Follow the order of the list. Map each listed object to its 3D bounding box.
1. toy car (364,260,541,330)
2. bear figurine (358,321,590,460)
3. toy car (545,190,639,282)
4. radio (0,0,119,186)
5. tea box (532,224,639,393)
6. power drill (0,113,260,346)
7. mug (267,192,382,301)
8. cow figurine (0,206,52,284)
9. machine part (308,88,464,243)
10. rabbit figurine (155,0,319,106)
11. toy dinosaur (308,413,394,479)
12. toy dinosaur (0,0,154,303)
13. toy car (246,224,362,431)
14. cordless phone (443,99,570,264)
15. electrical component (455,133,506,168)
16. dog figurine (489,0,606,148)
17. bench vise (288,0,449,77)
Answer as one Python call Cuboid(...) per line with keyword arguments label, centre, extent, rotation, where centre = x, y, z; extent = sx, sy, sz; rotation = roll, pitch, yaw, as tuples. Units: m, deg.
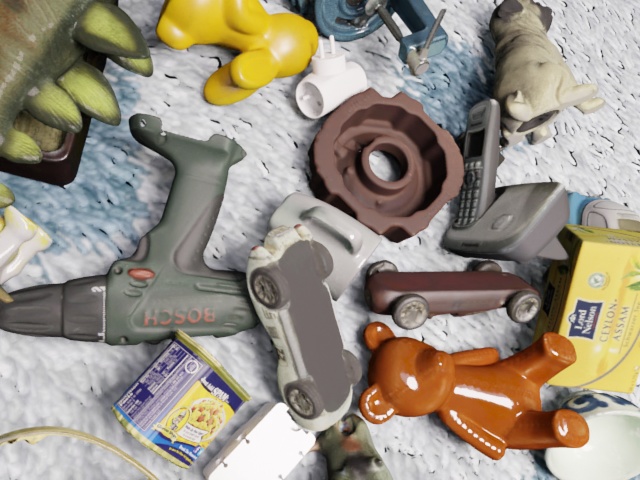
Cuboid(label="toy car", centre=(0.144, 0.060, 0.584), extent=(0.202, 0.089, 0.053), rotation=(1, 111, -20))
Cuboid(label="bear figurine", centre=(0.145, 0.141, 0.542), extent=(0.196, 0.132, 0.120), rotation=(24, 51, -16))
Cuboid(label="toy car", centre=(0.348, 0.010, 0.656), extent=(0.109, 0.103, 0.161), rotation=(10, 74, -17))
Cuboid(label="radio", centre=(-0.279, -0.177, 0.513), extent=(0.131, 0.073, 0.229), rotation=(11, 71, -16))
Cuboid(label="tea box", centre=(0.301, 0.074, 0.585), extent=(0.098, 0.068, 0.169), rotation=(4, 110, 2))
Cuboid(label="power drill", centre=(-0.156, -0.006, 0.494), extent=(0.232, 0.086, 0.207), rotation=(10, 77, -19))
Cuboid(label="mug", centre=(-0.001, -0.002, 0.545), extent=(0.107, 0.109, 0.081), rotation=(34, 75, 7))
Cuboid(label="cow figurine", centre=(-0.331, -0.022, 0.460), extent=(0.167, 0.068, 0.098), rotation=(38, 73, -5))
Cuboid(label="machine part", centre=(0.072, -0.083, 0.615), extent=(0.179, 0.056, 0.179), rotation=(4, 74, -16))
Cuboid(label="rabbit figurine", centre=(-0.077, -0.228, 0.578), extent=(0.173, 0.122, 0.162), rotation=(20, 72, -32))
Cuboid(label="toy dinosaur", centre=(0.111, 0.353, 0.480), extent=(0.192, 0.131, 0.404), rotation=(-23, 88, -10))
Cuboid(label="toy dinosaur", centre=(-0.233, -0.193, 0.441), extent=(0.198, 0.105, 0.471), rotation=(19, 75, -17))
Cuboid(label="toy car", centre=(-0.015, 0.083, 0.504), extent=(0.073, 0.056, 0.201), rotation=(-30, 111, -42))
Cuboid(label="cordless phone", centre=(0.204, -0.069, 0.589), extent=(0.089, 0.147, 0.184), rotation=(2, 91, -17))
Cuboid(label="electrical component", centre=(0.198, -0.109, 0.682), extent=(0.063, 0.021, 0.094), rotation=(46, 67, -1))
Cuboid(label="dog figurine", centre=(0.247, -0.226, 0.670), extent=(0.172, 0.121, 0.190), rotation=(-5, 69, -57))
Cuboid(label="bench vise", centre=(0.085, -0.290, 0.630), extent=(0.224, 0.128, 0.241), rotation=(-18, 64, -14))
